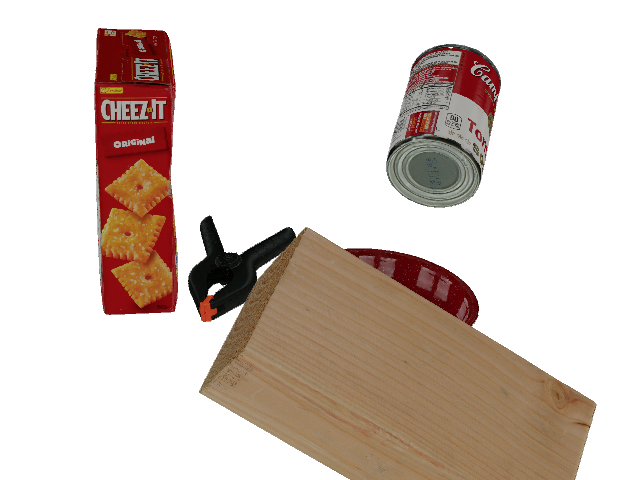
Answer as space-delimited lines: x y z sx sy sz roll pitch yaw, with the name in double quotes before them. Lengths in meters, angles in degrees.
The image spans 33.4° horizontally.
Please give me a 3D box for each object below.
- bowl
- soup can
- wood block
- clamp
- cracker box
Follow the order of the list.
"bowl" 0.049 0.066 0.896 0.162 0.055 0.162 5 26 -2
"soup can" 0.088 -0.082 0.760 0.068 0.102 0.068 11 -40 9
"wood block" 0.046 0.094 0.638 0.206 0.090 0.090 31 -32 -8
"clamp" -0.096 0.030 1.254 0.120 0.039 0.171 -2 41 10
"cracker box" -0.165 -0.065 0.959 0.072 0.214 0.164 -1 27 -11
